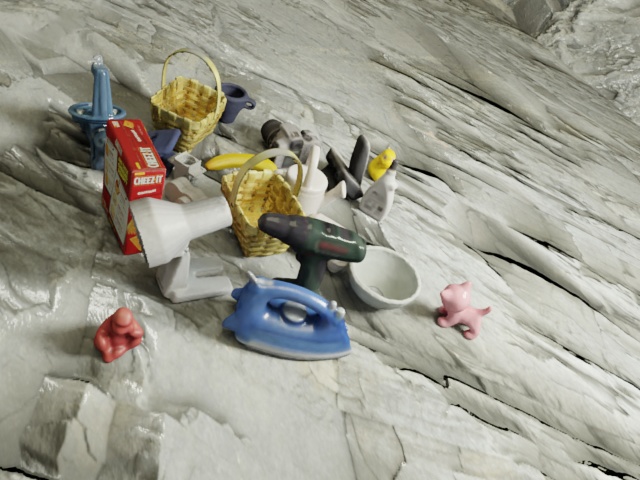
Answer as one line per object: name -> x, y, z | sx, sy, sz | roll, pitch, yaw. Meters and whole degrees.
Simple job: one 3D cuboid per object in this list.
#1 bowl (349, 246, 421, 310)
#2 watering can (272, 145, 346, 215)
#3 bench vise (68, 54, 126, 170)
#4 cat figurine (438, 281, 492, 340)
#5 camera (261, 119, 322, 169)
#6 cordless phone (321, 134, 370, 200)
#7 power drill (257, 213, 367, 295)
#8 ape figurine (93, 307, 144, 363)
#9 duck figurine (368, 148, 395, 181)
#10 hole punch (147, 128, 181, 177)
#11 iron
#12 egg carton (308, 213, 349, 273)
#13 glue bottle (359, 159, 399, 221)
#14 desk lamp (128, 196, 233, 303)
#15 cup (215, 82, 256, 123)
bowl -> 0.131, 0.095, 1.251 | 0.168, 0.074, 0.167 | 14, 41, -12
watering can -> -0.026, -0.132, 1.335 | 0.173, 0.194, 0.100 | 2, 44, -24
bench vise -> -0.469, -0.279, 1.265 | 0.207, 0.219, 0.122 | 41, 43, 21
cat figurine -> 0.311, 0.143, 1.251 | 0.128, 0.117, 0.067 | 22, 40, -1
camera -> -0.086, -0.272, 1.535 | 0.143, 0.101, 0.136 | -13, 51, -36
cordless phone -> 0.079, -0.210, 1.479 | 0.094, 0.185, 0.147 | -4, 47, -29
power drill -> -0.032, 0.039, 1.130 | 0.230, 0.208, 0.075 | 5, 43, -21
ape figurine -> -0.334, 0.149, 0.955 | 0.078, 0.092, 0.076 | 6, 42, -19
duck figurine -> 0.184, -0.220, 1.617 | 0.077, 0.086, 0.104 | 15, 40, -10
hole punch -> -0.384, -0.214, 1.335 | 0.101, 0.091, 0.108 | 16, 40, -9
iron -> -0.042, 0.137, 1.069 | 0.258, 0.141, 0.118 | 16, 40, -8
egg carton -> 0.012, 0.005, 1.298 | 0.150, 0.069, 0.107 | 31, 40, 9
glue bottle -> 0.160, -0.131, 1.439 | 0.078, 0.173, 0.037 | 35, 41, 14
desk lamp -> -0.252, 0.009, 1.054 | 0.204, 0.213, 0.117 | -7, 48, -31
cup -> -0.237, -0.365, 1.570 | 0.118, 0.095, 0.092 | 21, 40, -3
